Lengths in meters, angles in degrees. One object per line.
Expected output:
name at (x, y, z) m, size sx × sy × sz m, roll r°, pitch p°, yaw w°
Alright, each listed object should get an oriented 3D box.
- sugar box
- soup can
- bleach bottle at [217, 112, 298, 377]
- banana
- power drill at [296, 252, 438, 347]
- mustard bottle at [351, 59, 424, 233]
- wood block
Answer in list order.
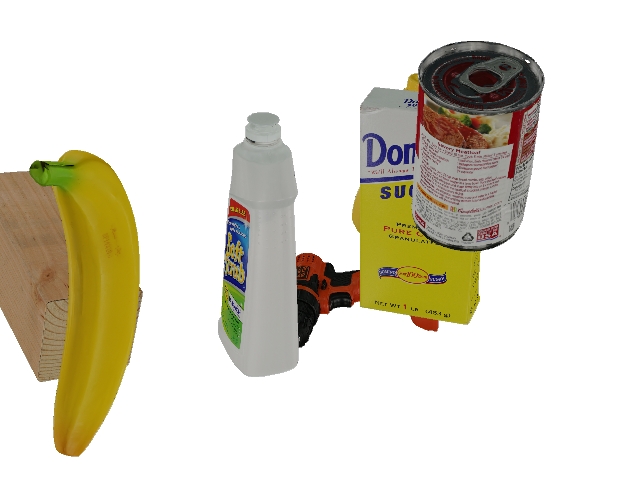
sugar box at (0.078, -0.025, 0.820) m, size 0.093 × 0.176 × 0.048 m, roll 8°, pitch 32°, yaw 17°
soup can at (0.088, -0.052, 0.609) m, size 0.068 × 0.102 × 0.068 m, roll -1°, pitch 43°, yaw 1°
bleach bottle at (-0.056, -0.001, 0.988) m, size 0.068 × 0.251 × 0.103 m, roll -9°, pitch 32°, yaw -19°
banana at (-0.124, 0.026, 0.561) m, size 0.037 × 0.198 × 0.069 m, roll 25°, pitch 41°, yaw 26°
power drill at (0.043, 0.069, 1.236) m, size 0.188 × 0.057 × 0.184 m, roll 1°, pitch 27°, yaw 6°
mustard bottle at (0.095, -0.094, 1.097) m, size 0.096 × 0.192 × 0.058 m, roll 4°, pitch 26°, yaw -13°
wood block at (-0.253, 0.026, 1.002) m, size 0.090 × 0.091 × 0.206 m, roll -7°, pitch 38°, yaw -34°
